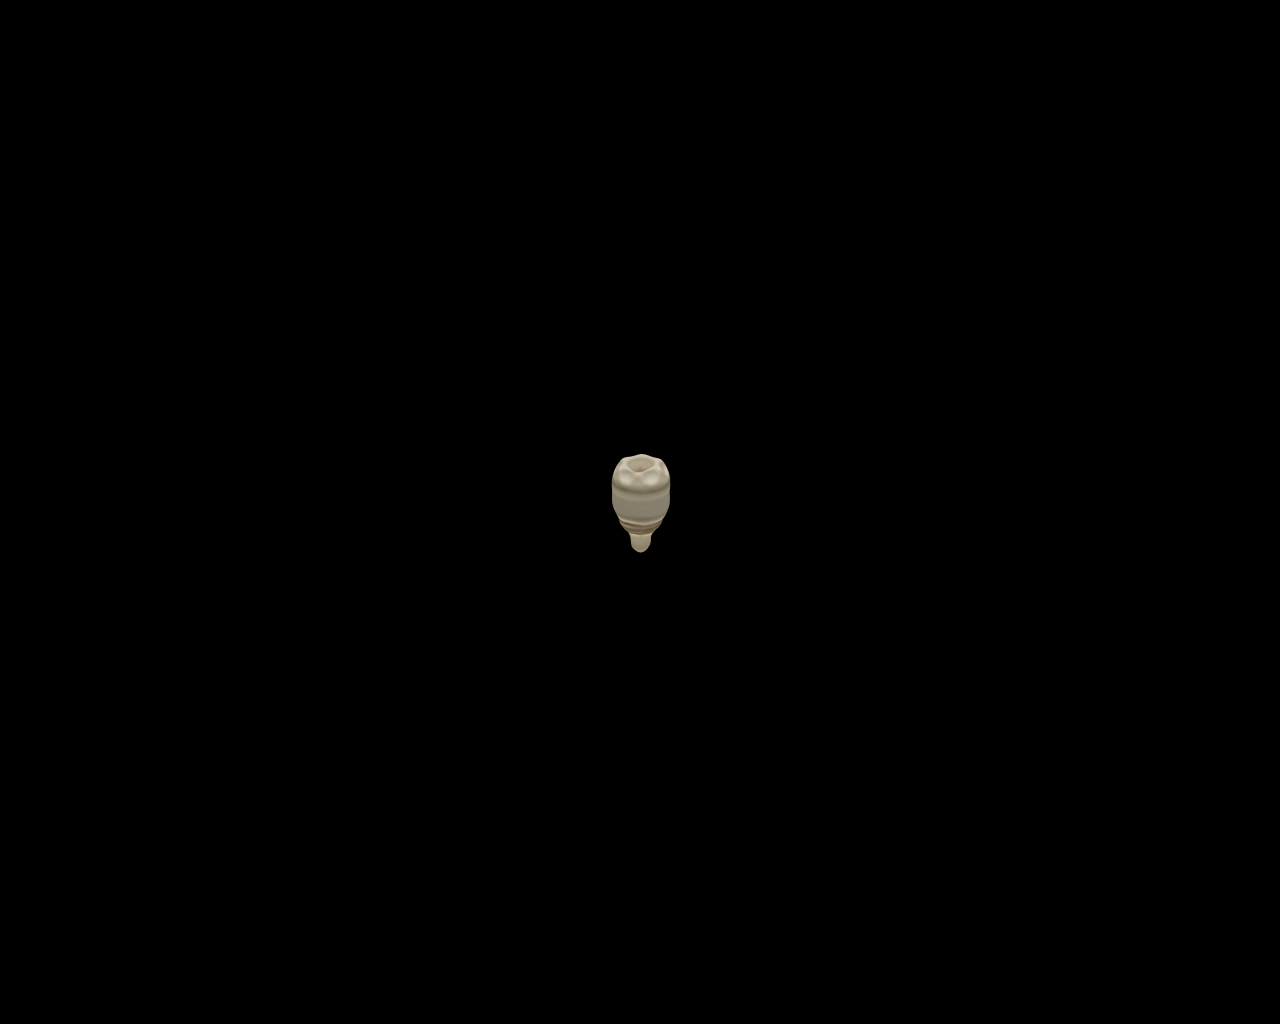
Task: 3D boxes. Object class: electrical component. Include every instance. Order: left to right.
[{"bbox_3d":[0.001,-0.003,0.650,0.035,0.061,0.035,0,28,0],"label":"electrical component"}]
